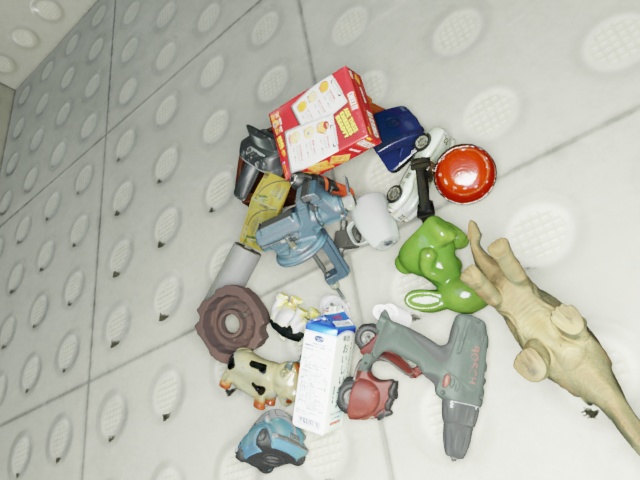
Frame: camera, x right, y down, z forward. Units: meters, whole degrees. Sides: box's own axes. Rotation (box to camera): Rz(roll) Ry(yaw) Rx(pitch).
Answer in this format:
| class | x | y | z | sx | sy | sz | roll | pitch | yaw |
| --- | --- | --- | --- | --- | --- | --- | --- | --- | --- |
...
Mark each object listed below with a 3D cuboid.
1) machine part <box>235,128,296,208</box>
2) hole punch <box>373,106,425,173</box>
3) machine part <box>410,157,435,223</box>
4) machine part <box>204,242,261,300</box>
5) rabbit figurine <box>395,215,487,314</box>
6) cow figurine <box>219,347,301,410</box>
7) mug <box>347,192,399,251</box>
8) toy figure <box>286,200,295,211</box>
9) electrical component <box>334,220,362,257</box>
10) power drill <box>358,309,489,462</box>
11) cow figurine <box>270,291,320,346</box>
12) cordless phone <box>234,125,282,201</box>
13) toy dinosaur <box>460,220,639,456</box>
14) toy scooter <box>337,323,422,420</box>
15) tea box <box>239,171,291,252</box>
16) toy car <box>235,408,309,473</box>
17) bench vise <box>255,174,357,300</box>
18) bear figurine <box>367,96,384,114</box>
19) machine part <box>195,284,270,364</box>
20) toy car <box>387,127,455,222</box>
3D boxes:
| class | x | y | z | sx | sy | sz | roll | pitch | yaw |
| --- | --- | --- | --- | --- | --- | --- | --- | --- | --- |
| machine part | -0.113 | -0.179 | 1.349 | 0.201 | 0.087 | 0.201 | -13 | 62 | 36 |
| hole punch | 0.157 | -0.223 | 1.138 | 0.116 | 0.092 | 0.142 | -40 | 47 | 16 |
| machine part | 0.196 | -0.085 | 1.007 | 0.039 | 0.084 | 0.138 | -4 | 110 | 19 |
| machine part | -0.216 | 0.094 | 1.324 | 0.079 | 0.079 | 0.243 | 27 | 90 | 44 |
| rabbit figurine | 0.215 | 0.064 | 0.944 | 0.159 | 0.121 | 0.170 | -42 | 64 | 10 |
| cow figurine | -0.110 | 0.288 | 1.137 | 0.195 | 0.085 | 0.127 | 20 | 97 | 27 |
| mug | 0.106 | -0.027 | 1.100 | 0.109 | 0.080 | 0.107 | -37 | 58 | 20 |
| toy figure | -0.048 | -0.065 | 1.262 | 0.154 | 0.064 | 0.058 | -53 | 8 | 4 |
| electrical component | 0.061 | -0.002 | 1.166 | 0.063 | 0.021 | 0.094 | -7 | 65 | 39 |
| power drill | 0.171 | 0.218 | 0.889 | 0.207 | 0.086 | 0.232 | 18 | 75 | 16 |
| cow figurine | -0.046 | 0.185 | 1.144 | 0.168 | 0.068 | 0.098 | 32 | 99 | 47 |
| cordless phone | -0.147 | -0.167 | 1.274 | 0.147 | 0.088 | 0.184 | 37 | 108 | 43 |
| toy dinosaur | 0.335 | 0.147 | 0.745 | 0.105 | 0.198 | 0.472 | -40 | 50 | 19 |
| toy scooter | 0.113 | 0.251 | 0.975 | 0.135 | 0.075 | 0.183 | 17 | 92 | 21 |
| tea box | -0.128 | -0.063 | 1.242 | 0.169 | 0.068 | 0.098 | 115 | 178 | -53 |
| toy car | -0.094 | 0.397 | 1.082 | 0.161 | 0.109 | 0.103 | -37 | 27 | 37 |
| bench vise | -0.001 | 0.002 | 1.092 | 0.224 | 0.240 | 0.129 | -29 | 27 | 6 |
| bear figurine | 0.045 | -0.242 | 1.219 | 0.132 | 0.120 | 0.195 | 37 | 99 | 40 |
| machine part | -0.200 | 0.191 | 1.240 | 0.180 | 0.056 | 0.179 | 0 | 89 | 19 |
| toy car | 0.199 | -0.128 | 1.066 | 0.056 | 0.073 | 0.201 | 29 | 92 | 45 |
